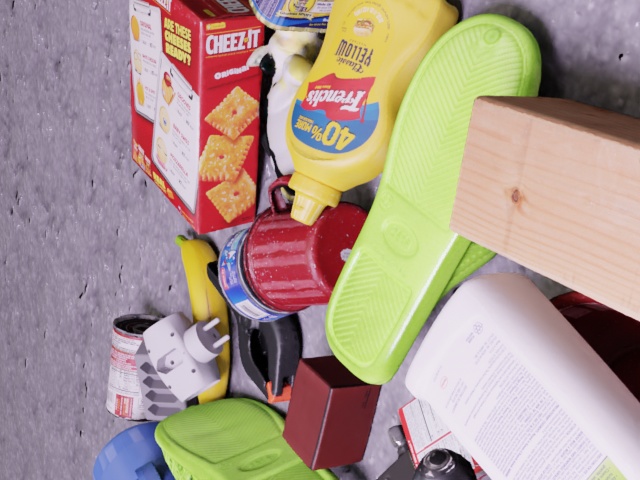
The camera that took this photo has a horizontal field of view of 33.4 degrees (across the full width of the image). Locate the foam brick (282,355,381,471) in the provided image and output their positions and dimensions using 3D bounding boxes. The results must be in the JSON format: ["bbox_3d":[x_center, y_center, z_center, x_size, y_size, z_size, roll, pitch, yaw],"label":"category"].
[{"bbox_3d":[0.009,0.142,0.886,0.051,0.052,0.078,35,118,49],"label":"foam brick"}]

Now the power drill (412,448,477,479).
[{"bbox_3d":[0.136,0.227,0.646,0.188,0.057,0.184,30,148,51],"label":"power drill"}]

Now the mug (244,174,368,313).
[{"bbox_3d":[-0.006,0.001,0.864,0.082,0.093,0.117,-7,107,51],"label":"mug"}]

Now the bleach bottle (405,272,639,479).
[{"bbox_3d":[0.148,0.133,0.578,0.251,0.067,0.103,54,133,37],"label":"bleach bottle"}]

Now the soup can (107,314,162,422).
[{"bbox_3d":[-0.198,0.140,1.173,0.069,0.068,0.102,27,113,52],"label":"soup can"}]

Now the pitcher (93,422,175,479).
[{"bbox_3d":[-0.139,0.282,1.037,0.243,0.144,0.149,47,116,48],"label":"pitcher"}]

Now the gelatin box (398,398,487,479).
[{"bbox_3d":[0.100,0.139,0.773,0.089,0.030,0.073,-46,53,46],"label":"gelatin box"}]

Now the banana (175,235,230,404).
[{"bbox_3d":[-0.114,0.081,1.081,0.070,0.037,0.198,134,129,-69],"label":"banana"}]

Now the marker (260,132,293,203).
[{"bbox_3d":[-0.027,-0.052,0.960,0.020,0.020,0.121,-55,49,41],"label":"marker"}]

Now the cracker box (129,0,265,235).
[{"bbox_3d":[-0.119,-0.139,1.012,0.164,0.072,0.214,45,139,45],"label":"cracker box"}]

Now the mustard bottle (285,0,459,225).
[{"bbox_3d":[0.025,-0.101,0.801,0.096,0.058,0.192,27,95,35],"label":"mustard bottle"}]

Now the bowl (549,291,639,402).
[{"bbox_3d":[0.179,0.109,0.635,0.162,0.055,0.162,3,93,55],"label":"bowl"}]

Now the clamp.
[{"bbox_3d":[-0.052,0.062,0.985,0.171,0.039,0.120,65,145,25],"label":"clamp"}]

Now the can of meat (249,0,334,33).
[{"bbox_3d":[0.002,-0.212,0.843,0.084,0.101,0.057,-58,47,42],"label":"can of meat"}]

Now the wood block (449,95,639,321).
[{"bbox_3d":[0.179,-0.016,0.602,0.206,0.090,0.091,30,116,51],"label":"wood block"}]

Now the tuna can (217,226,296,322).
[{"bbox_3d":[-0.044,0.027,0.931,0.034,0.085,0.086,-23,72,52],"label":"tuna can"}]
